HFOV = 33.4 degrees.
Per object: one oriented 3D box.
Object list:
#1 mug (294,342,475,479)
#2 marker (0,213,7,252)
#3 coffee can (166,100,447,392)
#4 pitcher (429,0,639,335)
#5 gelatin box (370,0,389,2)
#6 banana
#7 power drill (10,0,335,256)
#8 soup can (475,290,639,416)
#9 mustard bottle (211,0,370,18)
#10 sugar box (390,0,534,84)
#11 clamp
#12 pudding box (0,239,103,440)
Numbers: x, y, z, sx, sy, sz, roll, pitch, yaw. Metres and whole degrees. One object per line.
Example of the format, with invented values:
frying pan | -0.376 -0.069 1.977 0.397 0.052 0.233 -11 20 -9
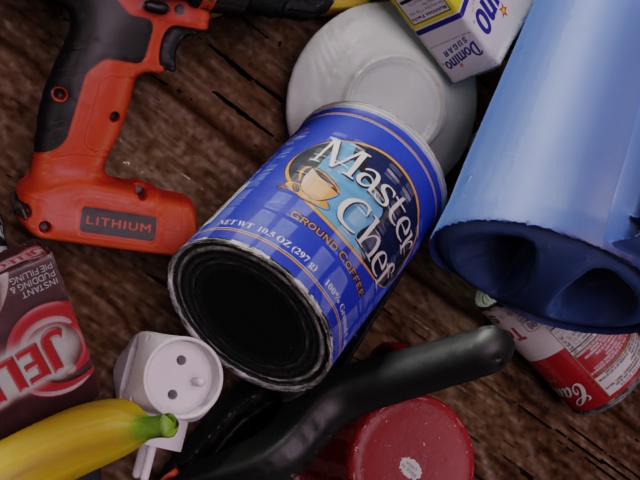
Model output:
mug | 0.040 0.119 0.637 0.093 0.082 0.117 13 79 -20
marker | -0.187 -0.013 0.593 0.020 0.020 0.121 -12 88 -23
coffee can | -0.004 0.001 0.599 0.103 0.103 0.140 49 49 -10
pitcher | 0.169 -0.077 0.617 0.149 0.145 0.242 14 69 22
gelatin box | 0.075 -0.152 0.711 0.073 0.030 0.089 -31 99 -23
banana | -0.166 0.125 0.531 0.197 0.070 0.037 -28 90 -12
power drill | -0.089 -0.088 0.592 0.184 0.057 0.188 8 100 -21
soup can | 0.160 0.056 0.701 0.102 0.069 0.068 46 70 -11
mustard bottle | -0.063 -0.182 0.642 0.191 0.058 0.096 -7 94 -22
sugar box | 0.062 -0.191 0.643 0.176 0.048 0.093 45 54 -21
clamp | 0.001 0.088 0.598 0.210 0.165 0.036 -39 113 -12
pudding box | -0.181 0.062 0.560 0.113 0.039 0.090 -24 116 -21
